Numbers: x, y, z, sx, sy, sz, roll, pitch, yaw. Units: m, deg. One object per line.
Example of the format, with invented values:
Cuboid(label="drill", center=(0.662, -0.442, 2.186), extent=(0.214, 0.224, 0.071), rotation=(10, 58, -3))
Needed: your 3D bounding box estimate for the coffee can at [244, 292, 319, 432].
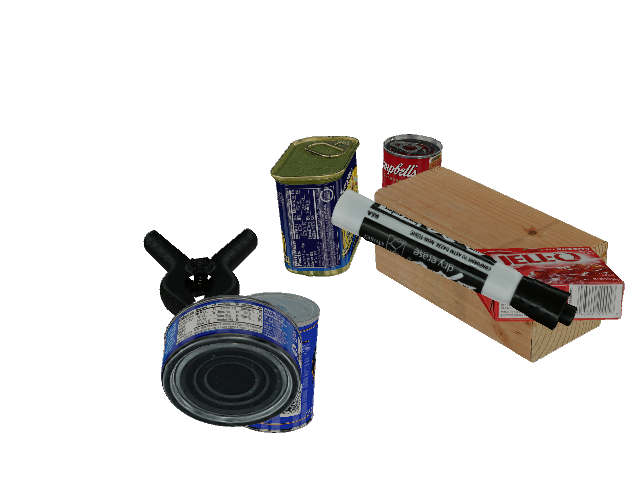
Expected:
Cuboid(label="coffee can", center=(-0.055, 0.145, 1.285), extent=(0.103, 0.140, 0.103), rotation=(3, 18, -1))

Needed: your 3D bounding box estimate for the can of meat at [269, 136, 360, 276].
Cuboid(label="can of meat", center=(0.000, -0.028, 0.848), extent=(0.057, 0.084, 0.102), rotation=(0, 22, 13))

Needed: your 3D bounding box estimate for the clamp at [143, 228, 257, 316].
Cuboid(label="clamp", center=(-0.113, 0.033, 1.090), extent=(0.120, 0.039, 0.171), rotation=(-11, 34, -9))

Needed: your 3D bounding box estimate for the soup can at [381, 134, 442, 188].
Cuboid(label="soup can", center=(0.104, -0.064, 1.241), extent=(0.068, 0.102, 0.068), rotation=(1, 27, -1))

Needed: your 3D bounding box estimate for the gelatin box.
Cuboid(label="gelatin box", center=(0.152, 0.028, 0.729), extent=(0.089, 0.030, 0.073), rotation=(-1, 18, -4))

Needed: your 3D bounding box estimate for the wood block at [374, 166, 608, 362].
Cuboid(label="wood block", center=(0.149, 0.014, 0.976), extent=(0.090, 0.090, 0.206), rotation=(-22, 34, -31))

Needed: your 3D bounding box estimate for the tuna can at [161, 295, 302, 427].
Cuboid(label="tuna can", center=(-0.053, 0.075, 0.648), extent=(0.086, 0.086, 0.033), rotation=(0, 42, -1))

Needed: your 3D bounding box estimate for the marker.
Cuboid(label="marker", center=(0.062, 0.009, 0.497), extent=(0.121, 0.020, 0.020), rotation=(26, 7, 15))
